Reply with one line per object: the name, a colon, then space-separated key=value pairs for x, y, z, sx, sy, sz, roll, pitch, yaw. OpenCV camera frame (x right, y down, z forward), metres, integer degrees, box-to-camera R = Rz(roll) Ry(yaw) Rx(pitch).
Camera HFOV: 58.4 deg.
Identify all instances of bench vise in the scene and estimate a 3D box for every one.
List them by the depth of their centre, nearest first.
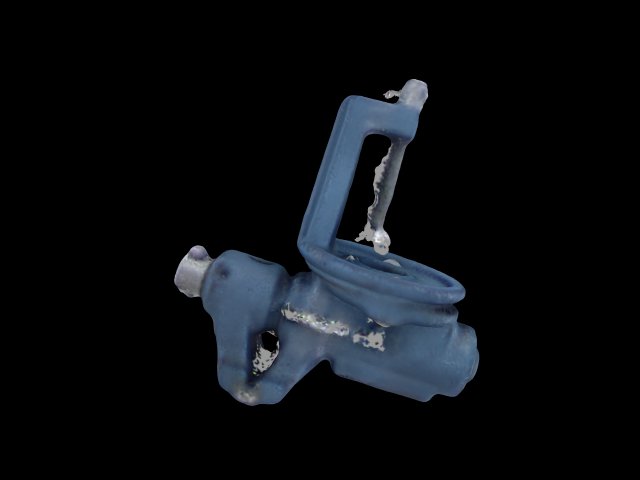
bench vise: x=0.006 y=0.003 z=0.388 sx=0.208 sy=0.220 sz=0.121 roll=-2 pitch=8 yaw=-13
